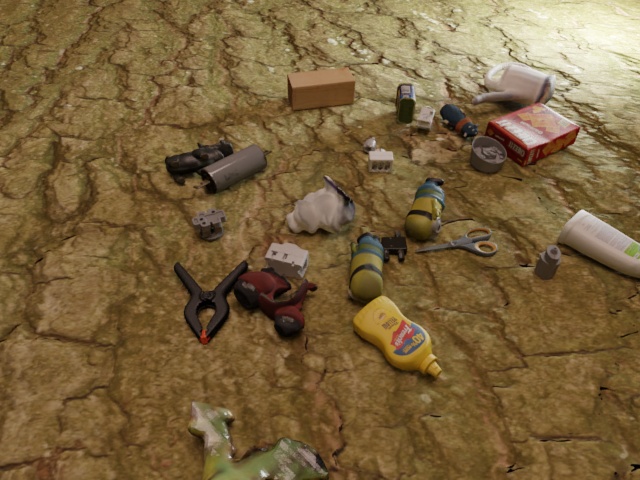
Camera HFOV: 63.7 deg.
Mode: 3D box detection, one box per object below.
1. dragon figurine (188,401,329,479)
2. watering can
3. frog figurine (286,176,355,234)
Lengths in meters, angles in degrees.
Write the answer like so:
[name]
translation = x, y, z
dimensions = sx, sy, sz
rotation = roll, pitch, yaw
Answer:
[dragon figurine]
translation = -0.085, 0.404, 0.793
dimensions = 0.414, 0.119, 0.246
rotation = 33, 46, 26
[watering can]
translation = 0.634, -0.488, 1.672
dimensions = 0.226, 0.101, 0.354
rotation = 24, 48, 20
[frog figurine]
translation = 0.004, -0.064, 1.272
dimensions = 0.159, 0.121, 0.139
rotation = -46, 63, 6
